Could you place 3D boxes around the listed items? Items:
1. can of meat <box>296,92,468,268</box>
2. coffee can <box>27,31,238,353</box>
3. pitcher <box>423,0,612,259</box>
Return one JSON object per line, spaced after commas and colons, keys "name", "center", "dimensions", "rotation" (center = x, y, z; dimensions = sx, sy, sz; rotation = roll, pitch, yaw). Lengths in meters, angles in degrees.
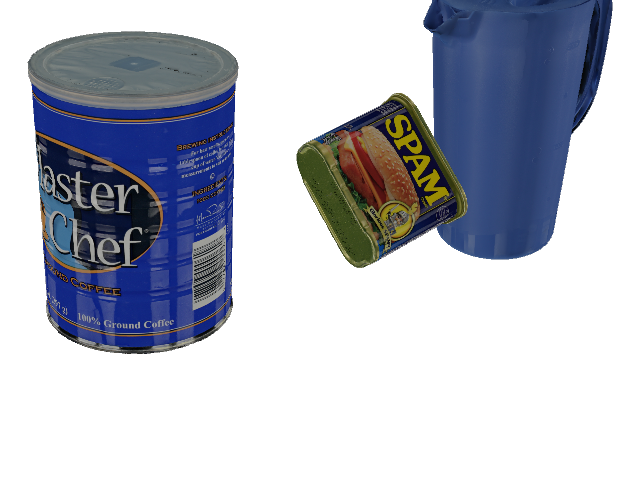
{"name": "can of meat", "center": [0.042, -0.042, 0.763], "dimensions": [0.083, 0.102, 0.058], "rotation": [-28, -1, -23]}
{"name": "coffee can", "center": [-0.095, -0.027, 0.558], "dimensions": [0.103, 0.140, 0.103], "rotation": [3, 27, -2]}
{"name": "pitcher", "center": [0.167, -0.112, 0.926], "dimensions": [0.149, 0.243, 0.145], "rotation": [6, 33, 12]}
